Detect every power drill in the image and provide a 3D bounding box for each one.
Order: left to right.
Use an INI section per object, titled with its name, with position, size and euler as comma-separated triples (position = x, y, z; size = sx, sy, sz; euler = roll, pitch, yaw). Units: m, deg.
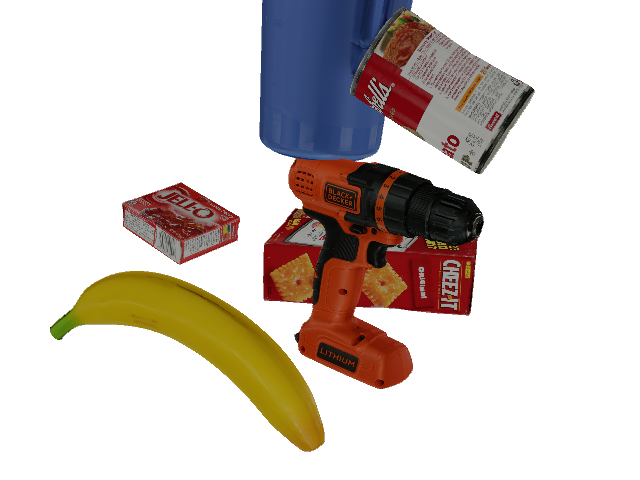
[power drill]
position = 0.048, 0.027, 0.907
size = 0.185, 0.188, 0.057
euler = 21, 26, 36

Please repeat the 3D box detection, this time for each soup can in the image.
[soup can]
position = 0.080, -0.098, 0.702
size = 0.102, 0.068, 0.068
euler = 34, 5, 8

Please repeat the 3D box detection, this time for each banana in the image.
[banana]
position = -0.078, 0.066, 0.689
size = 0.198, 0.070, 0.037
euler = 23, 22, 13

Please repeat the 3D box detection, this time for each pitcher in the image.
[pitcher]
position = 0.015, -0.192, 0.902
size = 0.145, 0.243, 0.149
euler = 8, 17, 11

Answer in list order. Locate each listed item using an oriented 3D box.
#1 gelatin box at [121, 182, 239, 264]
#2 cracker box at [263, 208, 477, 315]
[gelatin box]
position = -0.133, -0.019, 1.011
size = 0.089, 0.030, 0.073
euler = 31, 38, 34
[cracker box]
position = 0.059, 0.021, 1.145
size = 0.214, 0.072, 0.164
euler = 4, 15, 9
